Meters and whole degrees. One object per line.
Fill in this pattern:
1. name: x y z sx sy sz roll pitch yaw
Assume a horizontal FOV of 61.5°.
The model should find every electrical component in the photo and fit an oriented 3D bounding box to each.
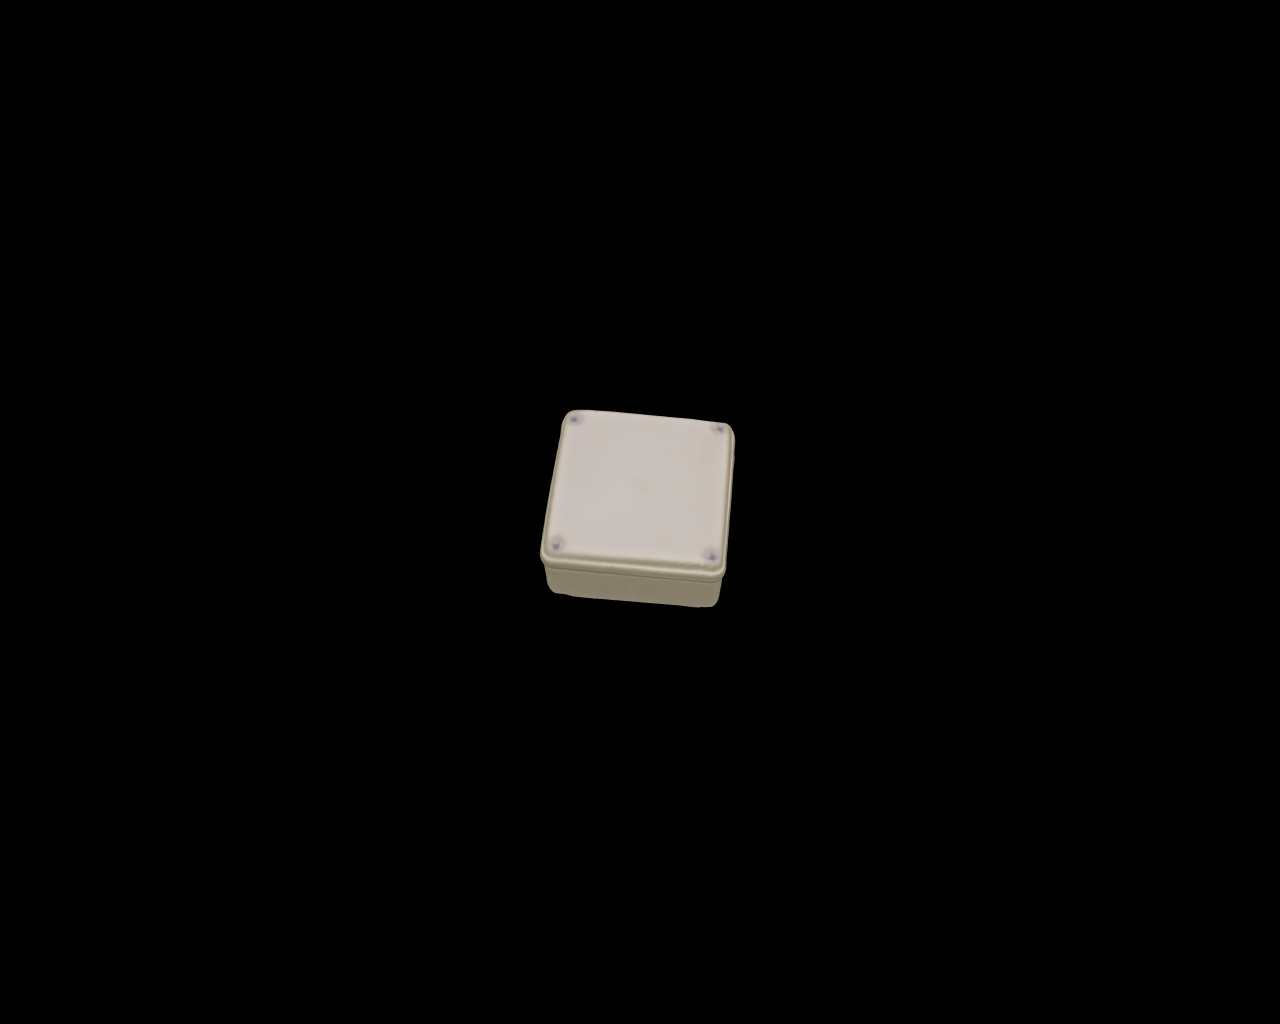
1. electrical component: 0.001 -0.003 0.650 0.109 0.109 0.056 5 -31 3
